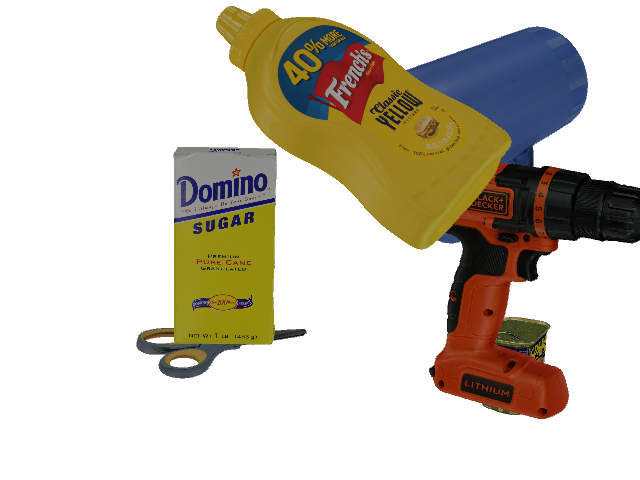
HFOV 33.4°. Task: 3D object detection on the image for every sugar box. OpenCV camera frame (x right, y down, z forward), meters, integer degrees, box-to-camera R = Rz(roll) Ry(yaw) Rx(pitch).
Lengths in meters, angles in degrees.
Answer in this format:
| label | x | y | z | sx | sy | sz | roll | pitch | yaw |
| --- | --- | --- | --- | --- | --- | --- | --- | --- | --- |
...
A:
| label | x | y | z | sx | sy | sz | roll | pitch | yaw |
| --- | --- | --- | --- | --- | --- | --- | --- | --- | --- |
| sugar box | -0.087 | 0.005 | 0.969 | 0.093 | 0.176 | 0.048 | 0 | 13 | -2 |

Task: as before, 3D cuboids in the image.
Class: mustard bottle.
| label | x | y | z | sx | sy | sz | roll | pitch | yaw |
| --- | --- | --- | --- | --- | --- | --- | --- | --- | --- |
| mustard bottle | 0.014 | -0.083 | 0.647 | 0.192 | 0.096 | 0.058 | 37 | -34 | 12 |

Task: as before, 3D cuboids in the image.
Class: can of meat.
| label | x | y | z | sx | sy | sz | roll | pitch | yaw |
| --- | --- | --- | --- | --- | --- | --- | --- | --- | --- |
| can of meat | 0.217 | 0.139 | 1.193 | 0.058 | 0.084 | 0.102 | 8 | 13 | 25 |

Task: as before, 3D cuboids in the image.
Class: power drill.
| label | x | y | z | sx | sy | sz | roll | pitch | yaw |
| --- | --- | --- | --- | --- | --- | --- | --- | --- | --- |
| power drill | 0.156 | 0.035 | 0.806 | 0.185 | 0.188 | 0.057 | 12 | 17 | 33 |

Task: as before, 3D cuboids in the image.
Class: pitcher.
| label | x | y | z | sx | sy | sz | roll | pitch | yaw |
| --- | --- | --- | --- | --- | --- | --- | --- | --- | --- |
| pitcher | 0.151 | -0.114 | 1.035 | 0.242 | 0.149 | 0.145 | -27 | 46 | -33 |

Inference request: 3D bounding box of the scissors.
| label | x | y | z | sx | sy | sz | roll | pitch | yaw |
| --- | --- | --- | --- | --- | --- | --- | --- | --- | --- |
| scissors | -0.102 | 0.122 | 1.186 | 0.201 | 0.016 | 0.096 | 3 | 26 | -16 |
